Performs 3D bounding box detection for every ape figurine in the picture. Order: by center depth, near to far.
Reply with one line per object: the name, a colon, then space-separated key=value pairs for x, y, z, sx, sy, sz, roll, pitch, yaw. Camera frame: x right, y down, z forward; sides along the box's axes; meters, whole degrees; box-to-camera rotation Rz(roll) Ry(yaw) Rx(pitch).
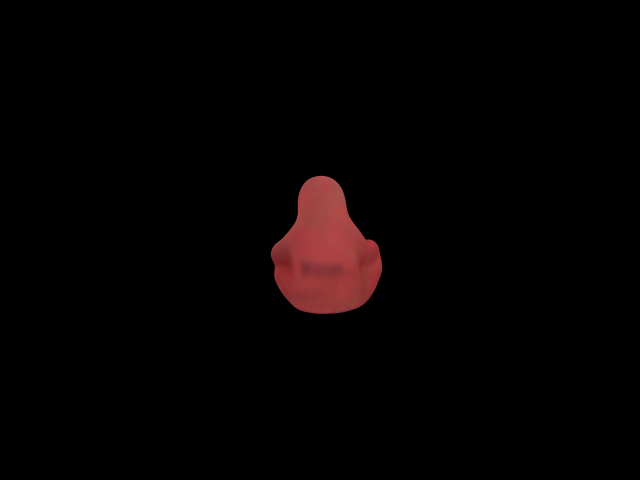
ape figurine: x=0.004 y=0.001 z=0.400 sx=0.077 sy=0.092 sz=0.076 roll=1 pitch=7 yaw=12
